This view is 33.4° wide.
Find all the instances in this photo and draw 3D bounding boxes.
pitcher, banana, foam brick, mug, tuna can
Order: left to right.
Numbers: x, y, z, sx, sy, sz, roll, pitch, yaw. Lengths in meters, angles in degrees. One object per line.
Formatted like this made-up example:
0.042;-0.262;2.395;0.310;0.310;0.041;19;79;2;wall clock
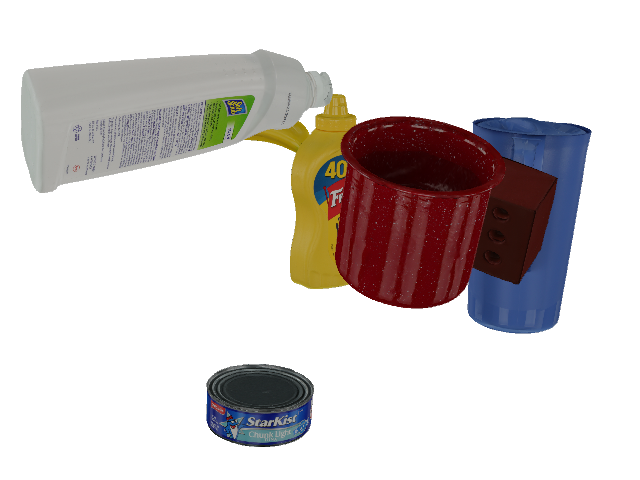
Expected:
-0.094;-0.132;1.301;0.198;0.037;0.069;7;40;15;banana
-0.049;0.131;0.853;0.086;0.034;0.086;3;17;-1;tuna can
0.059;-0.020;0.624;0.093;0.081;0.117;24;36;25;mug
0.148;-0.016;0.842;0.053;0.078;0.051;22;44;22;foam brick
0.232;-0.018;1.234;0.149;0.243;0.145;-6;17;-32;pitcher

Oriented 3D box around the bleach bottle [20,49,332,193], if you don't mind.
-0.111;-0.104;0.869;0.250;0.068;0.103;-10;-32;-23;bleach bottle

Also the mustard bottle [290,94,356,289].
0.015;-0.052;1.080;0.096;0.192;0.058;-10;18;-34;mustard bottle
